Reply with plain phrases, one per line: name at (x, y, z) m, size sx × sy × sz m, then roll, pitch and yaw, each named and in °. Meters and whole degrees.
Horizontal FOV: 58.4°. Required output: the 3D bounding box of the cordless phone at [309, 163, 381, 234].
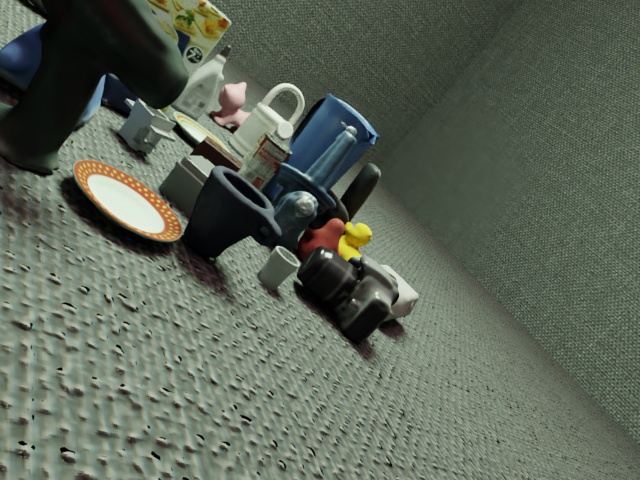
cordless phone at (0.045, -0.102, 1.231) m, size 0.094 × 0.185 × 0.147 m, roll 27°, pitch 19°, yaw -49°

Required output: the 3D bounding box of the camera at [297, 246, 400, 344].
camera at (0.041, 0.059, 0.853) m, size 0.137 × 0.100 × 0.143 m, roll 39°, pitch 12°, yaw -12°

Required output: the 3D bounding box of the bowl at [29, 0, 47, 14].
bowl at (-0.506, -0.469, 1.076) m, size 0.168 × 0.074 × 0.167 m, roll 39°, pitch 12°, yaw -10°

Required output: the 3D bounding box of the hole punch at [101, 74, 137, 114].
hole punch at (-0.309, -0.259, 0.911) m, size 0.101 × 0.091 × 0.108 m, roll 26°, pitch 19°, yaw -50°

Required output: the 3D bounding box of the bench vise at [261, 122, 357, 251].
bench vise at (-0.001, -0.088, 0.954) m, size 0.122 × 0.219 × 0.207 m, roll 34°, pitch 14°, yaw -30°

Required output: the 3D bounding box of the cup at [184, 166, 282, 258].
cup at (-0.106, -0.016, 0.677) m, size 0.117 × 0.095 × 0.092 m, roll 45°, pitch 13°, yaw 18°

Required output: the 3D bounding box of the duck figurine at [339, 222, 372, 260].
duck figurine at (0.070, 0.009, 1.156) m, size 0.078 × 0.086 × 0.104 m, roll 26°, pitch 19°, yaw -51°

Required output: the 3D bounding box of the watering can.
watering can at (-0.108, -0.264, 1.304) m, size 0.172 × 0.194 × 0.101 m, roll 49°, pitch 14°, yaw 34°

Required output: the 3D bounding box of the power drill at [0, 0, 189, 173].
power drill at (-0.250, -0.181, 0.540) m, size 0.230 × 0.208 × 0.075 m, roll 39°, pitch 12°, yaw -9°

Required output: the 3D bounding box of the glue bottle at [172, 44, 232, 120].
glue bottle at (-0.241, -0.340, 1.210) m, size 0.078 × 0.173 × 0.037 m, roll 26°, pitch 19°, yaw -52°

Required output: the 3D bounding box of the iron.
iron at (-0.311, -0.248, 0.745) m, size 0.119 × 0.141 × 0.258 m, roll 37°, pitch 13°, yaw -21°

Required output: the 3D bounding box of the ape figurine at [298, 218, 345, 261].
ape figurine at (0.009, 0.003, 0.969) m, size 0.078 × 0.092 × 0.076 m, roll 43°, pitch 12°, yaw 8°

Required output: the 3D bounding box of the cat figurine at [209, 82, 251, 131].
cat figurine at (-0.206, -0.329, 1.407) m, size 0.128 × 0.117 × 0.067 m, roll 31°, pitch 16°, yaw -40°

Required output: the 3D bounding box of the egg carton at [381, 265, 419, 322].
egg carton at (0.116, 0.097, 1.025) m, size 0.107 × 0.069 × 0.151 m, roll 45°, pitch 13°, yaw 16°
